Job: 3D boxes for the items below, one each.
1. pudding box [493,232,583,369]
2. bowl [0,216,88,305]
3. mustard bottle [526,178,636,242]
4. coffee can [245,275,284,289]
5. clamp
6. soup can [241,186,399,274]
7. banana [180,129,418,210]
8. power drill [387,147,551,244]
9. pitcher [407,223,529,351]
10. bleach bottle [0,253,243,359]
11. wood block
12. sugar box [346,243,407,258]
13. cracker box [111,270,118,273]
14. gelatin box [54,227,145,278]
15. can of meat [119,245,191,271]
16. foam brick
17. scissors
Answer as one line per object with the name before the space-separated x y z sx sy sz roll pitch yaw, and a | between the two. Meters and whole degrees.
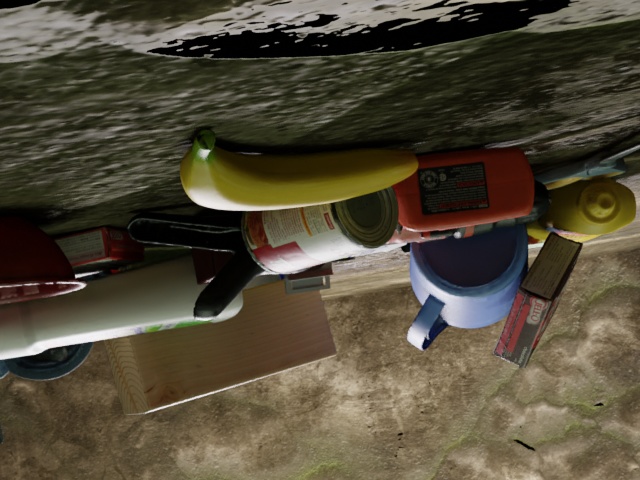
pudding box | 0.213 0.058 1.041 0.039 0.090 0.113 24 -141 13
bowl | -0.257 0.018 0.787 0.162 0.055 0.162 -9 174 -1
mustard bottle | 0.266 -0.030 1.080 0.096 0.058 0.191 0 176 1
coffee can | -0.084 0.060 1.244 0.103 0.103 0.140 -10 175 7
clamp | -0.055 0.010 0.846 0.171 0.120 0.039 -11 139 -25
soup can | 0.000 -0.017 0.785 0.068 0.068 0.102 -4 171 -43
banana | -0.020 -0.040 0.672 0.070 0.037 0.197 -14 172 42
power drill | 0.116 -0.031 0.870 0.184 0.057 0.188 -9 174 -4
pitcher | 0.146 0.026 1.086 0.145 0.149 0.242 -11 171 7
bleach bottle | -0.200 0.062 0.941 0.250 0.068 0.103 -11 175 -21
wood block | -0.100 0.104 1.075 0.205 0.091 0.090 -14 176 -27
sugar box | -0.007 0.002 1.067 0.176 0.048 0.093 -6 175 -12
cracker box | -0.257 0.075 1.289 0.164 0.072 0.213 -15 171 40
gelatin box | -0.209 0.012 0.935 0.089 0.030 0.073 -13 173 14
can of meat | -0.148 0.034 1.069 0.102 0.057 0.084 -3 175 -13
foam brick | -0.066 0.005 0.919 0.078 0.053 0.051 -8 173 -24
scissors | 0.257 -0.069 0.924 0.096 0.016 0.202 -8 175 -24
